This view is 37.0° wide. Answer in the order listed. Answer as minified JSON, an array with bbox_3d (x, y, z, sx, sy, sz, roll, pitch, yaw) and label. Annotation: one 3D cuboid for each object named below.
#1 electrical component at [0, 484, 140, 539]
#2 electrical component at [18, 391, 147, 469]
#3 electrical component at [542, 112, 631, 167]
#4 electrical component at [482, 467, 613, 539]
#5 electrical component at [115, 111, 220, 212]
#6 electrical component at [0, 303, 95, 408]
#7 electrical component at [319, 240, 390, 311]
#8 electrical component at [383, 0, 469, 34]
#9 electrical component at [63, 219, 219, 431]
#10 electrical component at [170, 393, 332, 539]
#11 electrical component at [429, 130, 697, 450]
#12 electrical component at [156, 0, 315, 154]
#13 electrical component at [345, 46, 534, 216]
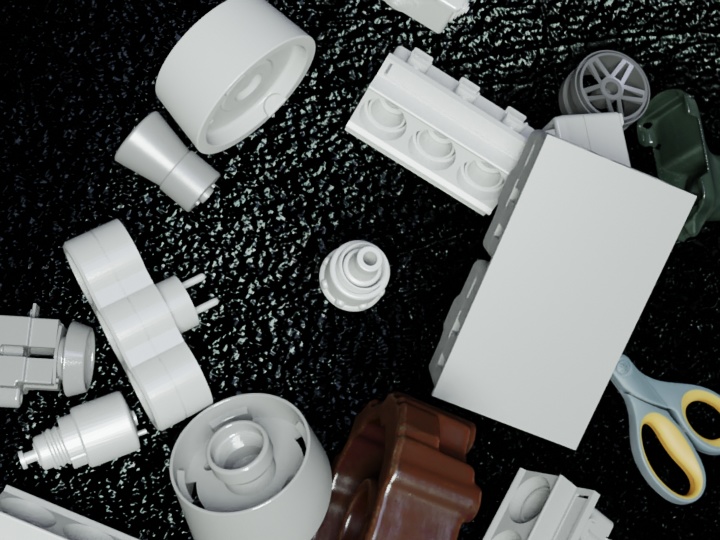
[{"bbox_3d":[-0.173,0.187,0.647,0.121,0.078,0.063,24,94,-6],"label":"electrical component"},{"bbox_3d":[-0.176,0.106,0.680,0.078,0.040,0.040,-20,81,-17],"label":"electrical component"},{"bbox_3d":[0.161,-0.060,0.789,0.061,0.061,0.096,-5,77,-14],"label":"electrical component"},{"bbox_3d":[0.112,0.201,0.706,0.063,0.079,0.121,40,69,-22],"label":"electrical component"},{"bbox_3d":[-0.129,-0.071,0.738,0.065,0.044,0.044,40,71,-6],"label":"electrical component"},{"bbox_3d":[-0.201,0.055,0.686,0.055,0.048,0.066,4,75,-5],"label":"electrical component"},{"bbox_3d":[0.000,0.000,0.737,0.048,0.062,0.048,3,75,-12],"label":"electrical component"},{"bbox_3d":[0.050,-0.241,0.818,0.100,0.048,0.099,31,71,-4],"label":"electrical component"},{"bbox_3d":[-0.130,0.028,0.705,0.074,0.052,0.138,-27,83,-18],"label":"electrical component"},{"bbox_3d":[-0.069,0.129,0.675,0.099,0.064,0.099,-9,44,9],"label":"electrical component"},{"bbox_3d":[0.130,0.011,0.727,0.105,0.060,0.186,21,101,-7],"label":"electrical component"},{"bbox_3d":[-0.090,-0.138,0.731,0.108,0.108,0.060,-41,82,-19],"label":"electrical component"},{"bbox_3d":[0.061,-0.103,0.776,0.121,0.078,0.063,31,49,-4],"label":"electrical component"}]
